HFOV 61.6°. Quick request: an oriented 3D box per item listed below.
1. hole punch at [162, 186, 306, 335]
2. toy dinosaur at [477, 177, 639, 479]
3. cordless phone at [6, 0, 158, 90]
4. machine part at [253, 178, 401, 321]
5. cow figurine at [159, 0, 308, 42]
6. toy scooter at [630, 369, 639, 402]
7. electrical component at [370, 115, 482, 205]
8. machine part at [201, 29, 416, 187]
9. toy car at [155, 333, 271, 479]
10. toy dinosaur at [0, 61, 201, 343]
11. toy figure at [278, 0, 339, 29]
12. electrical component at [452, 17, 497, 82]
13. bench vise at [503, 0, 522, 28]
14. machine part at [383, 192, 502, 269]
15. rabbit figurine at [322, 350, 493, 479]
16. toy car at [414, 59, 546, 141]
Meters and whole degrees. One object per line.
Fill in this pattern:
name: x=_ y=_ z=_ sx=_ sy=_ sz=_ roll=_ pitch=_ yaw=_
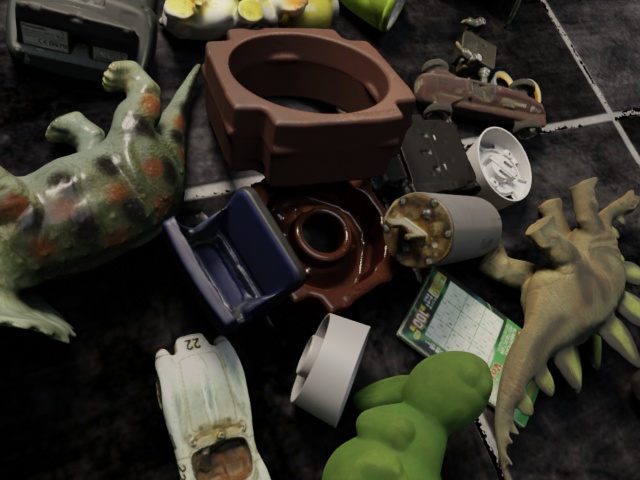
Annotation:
hole punch: x=-0.091 y=0.028 z=0.494 sx=0.092 sy=0.116 sz=0.142 roll=-31 pitch=83 yaw=-37
toy dinosaur: x=0.297 y=0.067 z=0.639 sx=0.471 sy=0.105 sz=0.198 roll=-35 pitch=83 yaw=-31
cordless phone: x=-0.252 y=-0.259 z=0.595 sx=0.146 sy=0.088 sz=0.184 roll=9 pitch=53 yaw=-17
machine part: x=-0.001 y=-0.002 z=0.580 sx=0.179 sy=0.056 sz=0.179 roll=8 pitch=64 yaw=-17
cow figurine: x=-0.102 y=-0.269 z=0.635 sx=0.167 sy=0.098 sz=0.068 roll=-6 pitch=85 yaw=-19
toy scooter: x=0.482 y=0.186 z=0.678 sx=0.184 sy=0.075 sz=0.135 roll=-33 pitch=82 yaw=-27
electrical component: x=0.121 y=-0.095 z=0.670 sx=0.134 sy=0.058 sz=0.115 roll=-9 pitch=69 yaw=-26
machine part: x=-0.017 y=-0.149 z=0.586 sx=0.201 sy=0.087 sz=0.201 roll=-7 pitch=47 yaw=-22
toy car: x=-0.089 y=0.178 z=0.462 sx=0.073 sy=0.056 sz=0.202 roll=-10 pitch=72 yaw=-25
toy dinosaur: x=-0.205 y=-0.038 z=0.486 sx=0.405 sy=0.131 sz=0.192 roll=-38 pitch=97 yaw=-35
toy figure: x=-0.048 y=-0.337 z=0.700 sx=0.089 sy=0.082 sz=0.180 roll=-33 pitch=88 yaw=-14
electrical component: x=0.232 y=-0.285 z=0.808 sx=0.078 sy=0.045 sz=0.102 roll=26 pitch=60 yaw=-8
bench vise: x=0.214 y=-0.423 z=0.809 sx=0.224 sy=0.128 sz=0.240 roll=36 pitch=41 yaw=6
machine part: x=0.140 y=-0.012 z=0.588 sx=0.243 sy=0.079 sz=0.079 roll=-2 pitch=64 yaw=-56
rabbit figurine: x=0.091 y=0.176 z=0.480 sx=0.121 sy=0.159 sz=0.170 roll=40 pitch=78 yaw=-4
toy car: x=0.230 y=-0.197 z=0.754 sx=0.202 sy=0.053 sz=0.089 roll=8 pitch=63 yaw=-9
